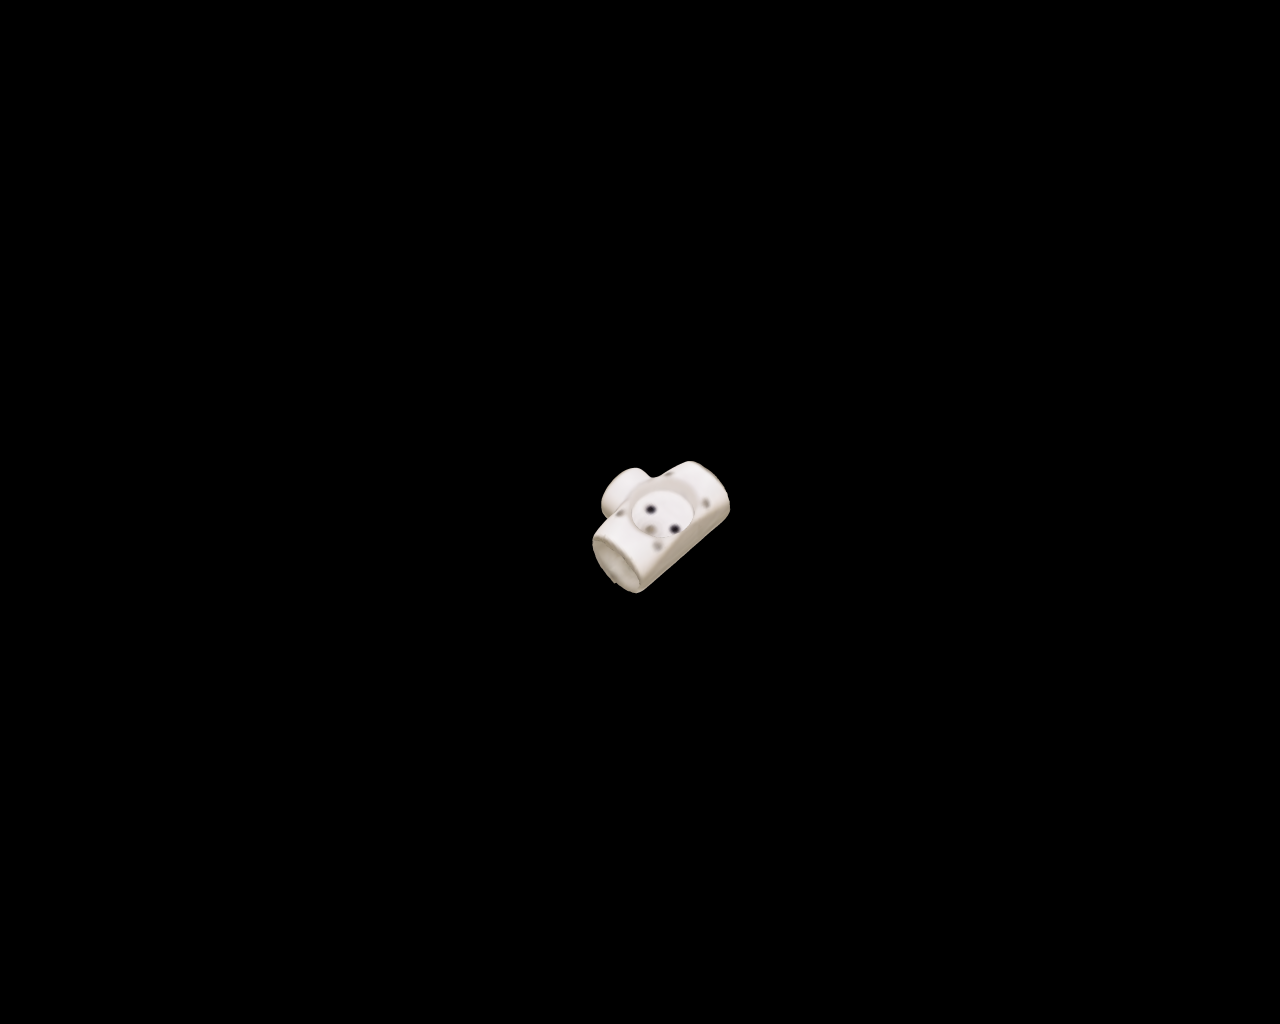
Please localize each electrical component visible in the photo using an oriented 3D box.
[{"bbox_3d":[0.001,-0.003,0.650,0.077,0.079,0.044,-39,-24,-22],"label":"electrical component"}]
